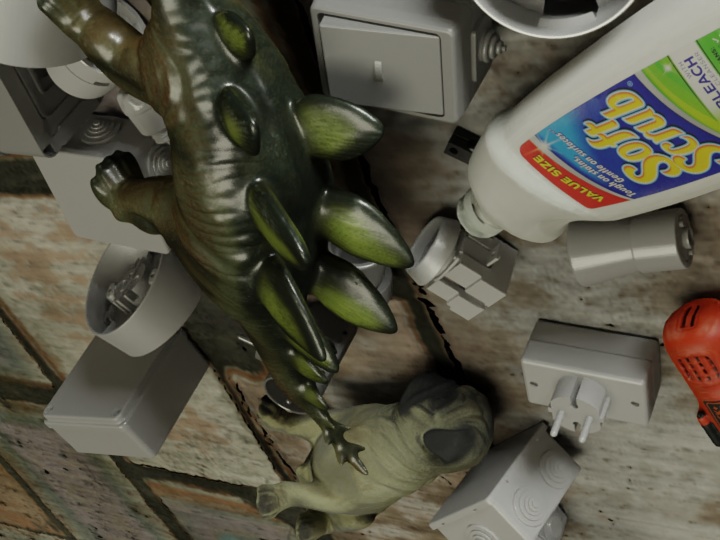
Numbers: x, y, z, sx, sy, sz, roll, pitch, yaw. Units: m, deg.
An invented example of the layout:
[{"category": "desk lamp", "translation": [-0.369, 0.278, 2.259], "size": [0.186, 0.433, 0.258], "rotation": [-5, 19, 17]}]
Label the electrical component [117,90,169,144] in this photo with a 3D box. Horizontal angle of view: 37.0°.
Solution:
[{"category": "electrical component", "translation": [-0.132, -0.101, 0.718], "size": [0.035, 0.035, 0.061], "rotation": [-4, 135, 37]}]

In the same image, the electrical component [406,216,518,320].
[{"category": "electrical component", "translation": [0.063, -0.003, 0.692], "size": [0.055, 0.048, 0.066], "rotation": [31, 145, -14]}]

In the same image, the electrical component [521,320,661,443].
[{"category": "electrical component", "translation": [0.147, 0.081, 0.708], "size": [0.083, 0.075, 0.047], "rotation": [9, 139, 26]}]

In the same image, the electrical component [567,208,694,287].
[{"category": "electrical component", "translation": [0.157, -0.015, 0.617], "size": [0.065, 0.044, 0.044], "rotation": [-7, 131, 33]}]

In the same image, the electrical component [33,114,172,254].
[{"category": "electrical component", "translation": [-0.175, -0.065, 0.778], "size": [0.100, 0.048, 0.099], "rotation": [10, 140, 25]}]

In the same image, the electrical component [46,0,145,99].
[{"category": "electrical component", "translation": [-0.168, -0.140, 0.680], "size": [0.055, 0.055, 0.047], "rotation": [43, 146, -17]}]

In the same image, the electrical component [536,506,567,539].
[{"category": "electrical component", "translation": [0.132, 0.219, 0.905], "size": [0.080, 0.051, 0.080], "rotation": [19, 143, 15]}]

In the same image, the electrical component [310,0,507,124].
[{"category": "electrical component", "translation": [0.028, -0.119, 0.563], "size": [0.096, 0.061, 0.061], "rotation": [15, 142, 20]}]

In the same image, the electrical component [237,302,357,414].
[{"category": "electrical component", "translation": [-0.054, 0.059, 0.818], "size": [0.079, 0.077, 0.043], "rotation": [24, 144, 8]}]

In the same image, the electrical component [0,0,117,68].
[{"category": "electrical component", "translation": [-0.190, -0.174, 0.612], "size": [0.108, 0.108, 0.060], "rotation": [28, 138, 2]}]

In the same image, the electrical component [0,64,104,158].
[{"category": "electrical component", "translation": [-0.228, -0.137, 0.703], "size": [0.057, 0.078, 0.113], "rotation": [8, 139, 26]}]

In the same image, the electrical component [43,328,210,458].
[{"category": "electrical component", "translation": [-0.207, 0.106, 0.955], "size": [0.109, 0.108, 0.056], "rotation": [-4, 135, 37]}]

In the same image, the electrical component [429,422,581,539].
[{"category": "electrical component", "translation": [0.113, 0.173, 0.825], "size": [0.048, 0.100, 0.100], "rotation": [46, 143, -1]}]

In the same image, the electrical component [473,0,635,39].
[{"category": "electrical component", "translation": [0.091, -0.157, 0.492], "size": [0.099, 0.064, 0.099], "rotation": [10, 129, 13]}]

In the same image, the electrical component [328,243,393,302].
[{"category": "electrical component", "translation": [0.000, 0.000, 0.739], "size": [0.045, 0.045, 0.055], "rotation": [17, 142, 17]}]

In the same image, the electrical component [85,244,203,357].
[{"category": "electrical component", "translation": [-0.169, 0.015, 0.832], "size": [0.099, 0.099, 0.064], "rotation": [-14, 132, 44]}]
